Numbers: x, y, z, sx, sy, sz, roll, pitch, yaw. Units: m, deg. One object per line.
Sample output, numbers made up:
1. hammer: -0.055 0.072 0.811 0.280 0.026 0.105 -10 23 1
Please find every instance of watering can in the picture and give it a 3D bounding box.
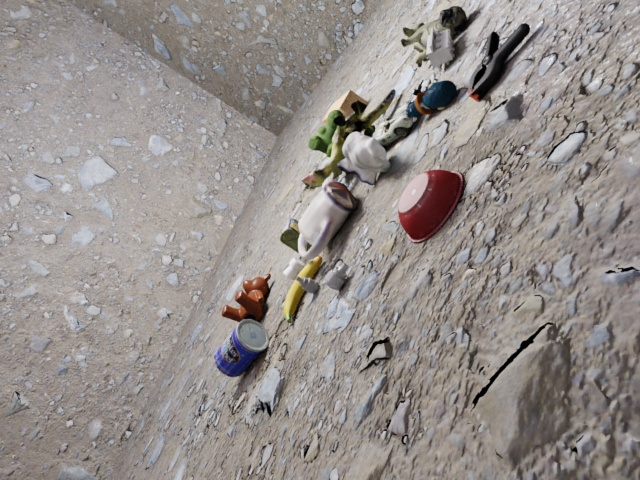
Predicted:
1. watering can: 0.004 -0.074 1.476 0.222 0.103 0.354 -53 -163 17

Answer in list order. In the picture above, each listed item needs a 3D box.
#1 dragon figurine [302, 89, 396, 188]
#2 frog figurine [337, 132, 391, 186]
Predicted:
1. dragon figurine: 0.093 -0.298 1.610 0.417 0.123 0.238 -43 171 -32
2. frog figurine: 0.124 -0.230 1.333 0.124 0.138 0.156 -35 164 -24
